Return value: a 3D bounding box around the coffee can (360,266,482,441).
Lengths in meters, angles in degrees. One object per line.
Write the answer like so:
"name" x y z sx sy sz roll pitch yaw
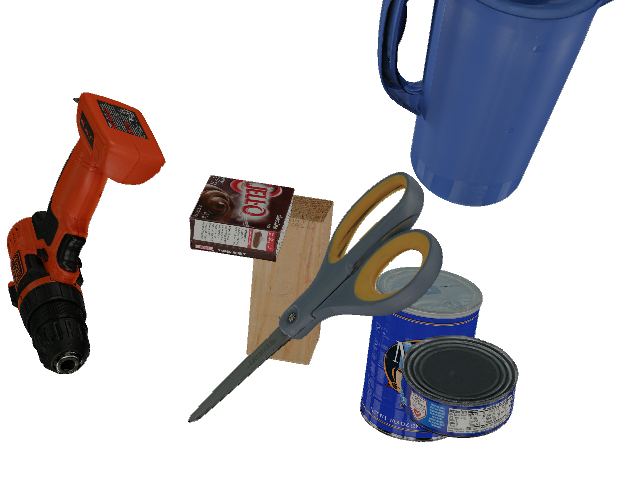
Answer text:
"coffee can" 0.097 0.110 1.045 0.103 0.140 0.103 5 22 -2

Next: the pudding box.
"pudding box" -0.078 -0.024 1.071 0.090 0.039 0.113 8 28 2

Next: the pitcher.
"pitcher" 0.138 -0.145 0.920 0.149 0.243 0.144 36 55 21

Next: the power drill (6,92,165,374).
"power drill" -0.193 -0.010 0.857 0.057 0.188 0.184 17 26 -36

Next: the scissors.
"scissors" 0.000 0.050 0.614 0.016 0.202 0.096 34 5 -36

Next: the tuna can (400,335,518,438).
"tuna can" 0.102 0.108 0.793 0.086 0.034 0.086 1 29 -1

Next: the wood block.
"wood block" -0.042 0.050 1.438 0.090 0.206 0.090 9 22 6
